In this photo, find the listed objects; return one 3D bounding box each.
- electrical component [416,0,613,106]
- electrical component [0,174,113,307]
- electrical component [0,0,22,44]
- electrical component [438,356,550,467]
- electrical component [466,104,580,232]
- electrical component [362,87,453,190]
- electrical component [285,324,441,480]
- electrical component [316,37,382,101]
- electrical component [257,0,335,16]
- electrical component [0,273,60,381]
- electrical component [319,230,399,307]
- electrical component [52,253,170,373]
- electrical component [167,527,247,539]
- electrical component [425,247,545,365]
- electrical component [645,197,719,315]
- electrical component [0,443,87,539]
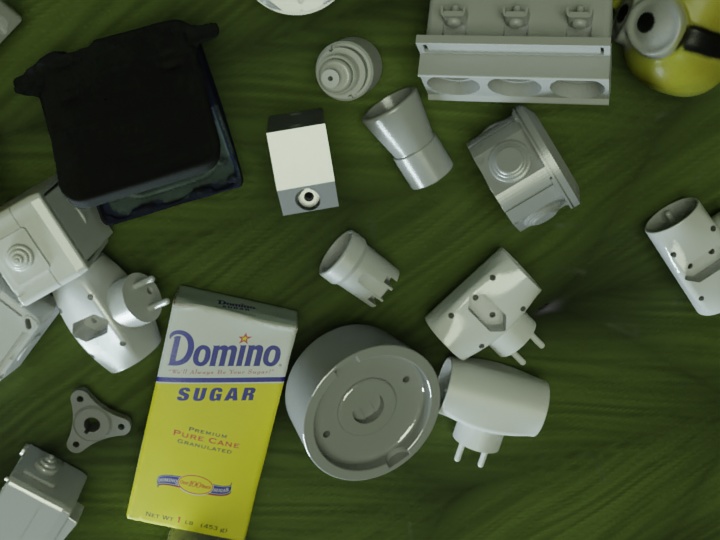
[{"bbox_3d":[0.105,-0.148,0.712,0.121,0.079,0.063,4,79,14],"label":"electrical component"},{"bbox_3d":[-0.213,-0.023,0.731,0.061,0.096,0.061,-29,105,5],"label":"electrical component"},{"bbox_3d":[-0.285,-0.167,0.711,0.076,0.047,0.083,44,90,18],"label":"electrical component"},{"bbox_3d":[0.093,0.111,0.810,0.077,0.043,0.079,15,105,-7],"label":"electrical component"},{"bbox_3d":[0.114,-0.070,0.743,0.051,0.080,0.080,-31,105,12],"label":"electrical component"},{"bbox_3d":[0.036,-0.090,0.753,0.044,0.044,0.065,-31,110,6],"label":"electrical component"},{"bbox_3d":[-0.003,0.091,0.786,0.108,0.060,0.108,-10,116,-22],"label":"electrical component"},{"bbox_3d":[-0.011,-0.133,0.722,0.040,0.078,0.040,4,108,12],"label":"electrical component"},{"bbox_3d":[-0.043,-0.209,0.710,0.080,0.051,0.080,-1,106,-2],"label":"electrical component"},{"bbox_3d":[-0.271,0.024,0.763,0.096,0.061,0.061,38,102,-4],"label":"electrical component"},{"bbox_3d":[0.000,0.000,0.778,0.046,0.040,0.040,36,101,-18],"label":"electrical component"},{"bbox_3d":[-0.168,0.025,0.765,0.079,0.043,0.077,-21,108,33],"label":"electrical component"},{"bbox_3d":[-0.127,0.252,0.834,0.062,0.061,0.096,12,113,-6],"label":"electrical component"},{"bbox_3d":[0.102,0.037,0.790,0.077,0.043,0.079,-43,104,9],"label":"electrical component"},{"bbox_3d":[0.261,-0.020,0.781,0.079,0.043,0.077,-35,104,7],"label":"electrical component"},{"bbox_3d":[-0.245,0.181,0.805,0.061,0.061,0.096,31,102,-10],"label":"electrical component"}]
